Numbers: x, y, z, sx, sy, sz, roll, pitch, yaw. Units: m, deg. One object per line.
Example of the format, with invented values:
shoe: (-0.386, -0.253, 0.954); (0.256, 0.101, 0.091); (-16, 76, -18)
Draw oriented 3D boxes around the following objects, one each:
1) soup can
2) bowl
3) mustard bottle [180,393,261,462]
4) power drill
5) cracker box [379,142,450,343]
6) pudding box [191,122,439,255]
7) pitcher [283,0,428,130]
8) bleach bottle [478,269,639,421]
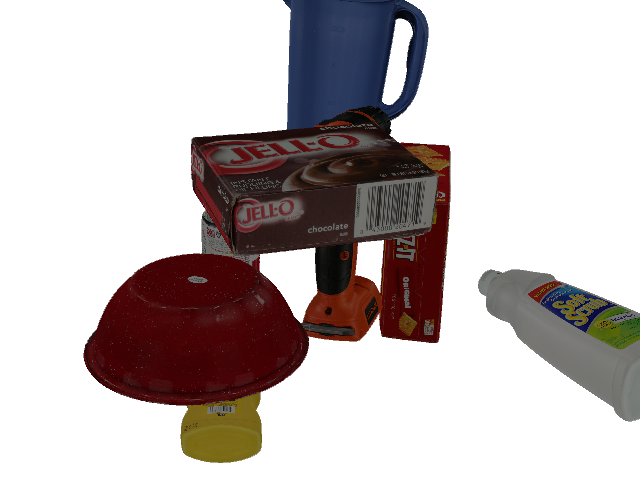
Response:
soup can: (-0.104, 0.015, 1.236); (0.068, 0.102, 0.068); (1, 25, -1)
bowl: (-0.088, 0.052, 0.759); (0.162, 0.055, 0.162); (0, 23, 0)
mustard bottle: (-0.123, 0.199, 1.338); (0.096, 0.058, 0.191); (-2, 26, -3)
power drill: (0.024, -0.019, 0.939); (0.057, 0.188, 0.184); (4, 18, 18)
cracker box: (0.110, -0.004, 1.218); (0.072, 0.164, 0.213); (4, 22, 6)
pudding box: (-0.006, -0.031, 0.574); (0.113, 0.039, 0.090); (-5, 26, -19)
pitcher: (0.030, -0.194, 1.311); (0.144, 0.243, 0.149); (-9, 29, -27)
bleach bottle: (0.239, 0.085, 1.042); (0.102, 0.068, 0.251); (-17, 26, -28)
